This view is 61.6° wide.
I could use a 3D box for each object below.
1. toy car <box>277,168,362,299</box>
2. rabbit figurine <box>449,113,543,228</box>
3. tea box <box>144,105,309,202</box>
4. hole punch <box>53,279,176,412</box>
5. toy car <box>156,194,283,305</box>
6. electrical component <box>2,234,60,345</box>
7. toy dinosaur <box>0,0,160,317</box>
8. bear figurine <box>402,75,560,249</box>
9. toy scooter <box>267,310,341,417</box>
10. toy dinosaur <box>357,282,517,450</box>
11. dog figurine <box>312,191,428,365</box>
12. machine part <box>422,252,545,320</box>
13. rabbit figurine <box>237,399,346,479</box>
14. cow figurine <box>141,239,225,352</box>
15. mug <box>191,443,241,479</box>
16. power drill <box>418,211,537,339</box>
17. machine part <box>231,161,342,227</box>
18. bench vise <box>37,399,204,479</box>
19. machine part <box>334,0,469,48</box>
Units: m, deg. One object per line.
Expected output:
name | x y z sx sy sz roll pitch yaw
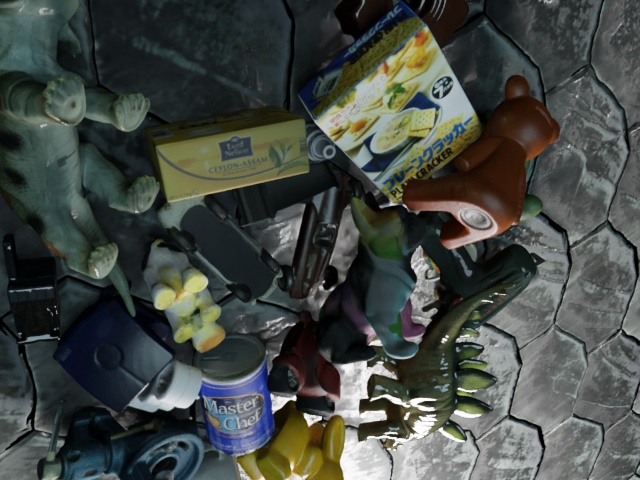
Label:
toy car | -0.002 -0.002 0.760 0.089 0.053 0.202 2 112 -31
rabbit figurine | 0.254 -0.082 0.804 0.121 0.159 0.170 -22 138 -27
tea box | -0.108 -0.105 0.628 0.170 0.098 0.068 -13 118 -19
hole punch | -0.257 0.138 0.680 0.142 0.092 0.115 -45 122 4
toy car | -0.124 0.010 0.702 0.073 0.056 0.201 -46 126 -8
electrical component | -0.326 0.050 0.610 0.048 0.075 0.119 -4 113 -24
toy dinosaur | -0.272 -0.092 0.535 0.131 0.192 0.404 -40 151 -49
bear figurine | 0.210 -0.099 0.675 0.120 0.132 0.196 40 62 -25
toy scooter | -0.016 0.187 0.822 0.183 0.075 0.135 51 42 -51
toy dinosaur | 0.169 0.224 0.853 0.199 0.105 0.470 5 134 -2
dog figurine | 0.062 0.047 0.737 0.108 0.192 0.219 -21 98 -64
machine part | 0.287 0.080 0.928 0.243 0.079 0.079 -23 122 -15
rabbit figurine | -0.025 0.357 0.872 0.173 0.122 0.162 47 44 -4
cow figurine | -0.178 0.076 0.695 0.068 0.098 0.167 -31 142 -17
mug | -0.182 0.364 0.832 0.107 0.081 0.109 -17 127 -10
power drill | 0.183 0.054 0.807 0.207 0.086 0.232 46 125 -5
machine part | -0.042 -0.066 0.682 0.139 0.084 0.039 -15 156 -5
bench vise | -0.231 0.306 0.694 0.223 0.241 0.128 22 100 -49
machine part | 0.106 -0.302 0.663 0.179 0.056 0.179 -11 117 -22
